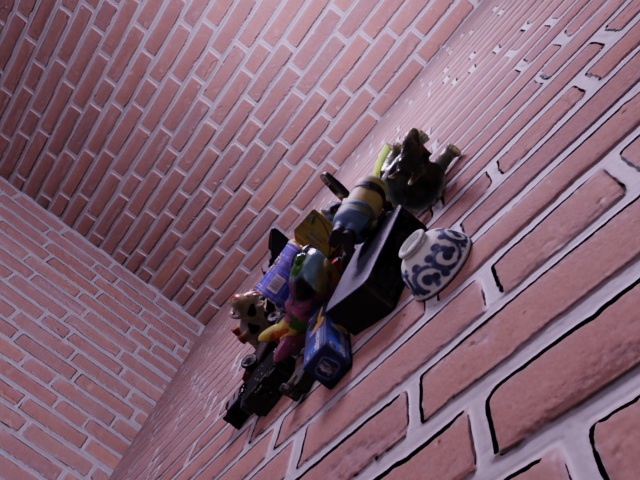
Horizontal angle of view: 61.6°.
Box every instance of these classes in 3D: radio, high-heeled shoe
[{"bbox_3d":[0.105,0.048,0.969,0.131,0.073,0.229,-42,14,48],"label":"radio"},{"bbox_3d":[-0.102,0.101,1.404,0.086,0.248,0.145,-10,-14,-32],"label":"high-heeled shoe"}]

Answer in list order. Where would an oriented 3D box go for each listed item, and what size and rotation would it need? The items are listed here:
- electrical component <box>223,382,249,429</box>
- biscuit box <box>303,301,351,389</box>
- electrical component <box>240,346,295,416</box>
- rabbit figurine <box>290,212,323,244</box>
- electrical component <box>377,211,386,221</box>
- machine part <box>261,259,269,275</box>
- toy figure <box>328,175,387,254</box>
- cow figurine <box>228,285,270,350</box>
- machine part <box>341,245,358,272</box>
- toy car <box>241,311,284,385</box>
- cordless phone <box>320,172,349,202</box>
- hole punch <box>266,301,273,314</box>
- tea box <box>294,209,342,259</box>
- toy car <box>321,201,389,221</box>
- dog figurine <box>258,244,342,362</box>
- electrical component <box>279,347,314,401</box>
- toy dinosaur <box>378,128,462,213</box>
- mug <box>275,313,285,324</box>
[{"bbox_3d":[-0.176,0.366,1.226,0.075,0.048,0.119,-50,10,10],"label":"electrical component"},{"bbox_3d":[0.013,0.178,0.946,0.063,0.059,0.203,-50,8,11],"label":"biscuit box"},{"bbox_3d":[-0.111,0.299,1.121,0.134,0.058,0.115,-51,6,3],"label":"electrical component"},{"bbox_3d":[0.004,0.005,1.430,0.122,0.162,0.173,-106,20,-58],"label":"rabbit figurine"},{"bbox_3d":[0.133,-0.045,1.179,0.021,0.094,0.063,-16,13,3],"label":"electrical component"},{"bbox_3d":[-0.078,0.085,1.548,0.179,0.056,0.179,-10,25,5],"label":"machine part"},{"bbox_3d":[0.077,-0.052,1.021,0.089,0.082,0.180,-49,4,42],"label":"toy figure"},{"bbox_3d":[-0.155,0.202,1.336,0.127,0.194,0.086,-48,32,-11],"label":"cow figurine"},{"bbox_3d":[0.089,0.020,1.158,0.079,0.079,0.243,-49,8,20],"label":"machine part"},{"bbox_3d":[-0.126,0.256,1.260,0.053,0.089,0.202,-4,37,28],"label":"toy car"},{"bbox_3d":[0.086,-0.129,1.447,0.089,0.184,0.146,-49,7,-14],"label":"cordless phone"},{"bbox_3d":[-0.113,0.202,1.520,0.142,0.092,0.115,-115,36,-78],"label":"hole punch"},{"bbox_3d":[-0.002,-0.004,1.205,0.068,0.098,0.169,-49,-5,-7],"label":"tea box"},{"bbox_3d":[0.085,-0.042,1.313,0.109,0.162,0.102,-154,65,-78],"label":"toy car"},{"bbox_3d":[-0.043,0.137,1.085,0.219,0.191,0.109,-46,46,-6],"label":"dog figurine"},{"bbox_3d":[-0.035,0.243,0.980,0.102,0.045,0.078,-56,11,-27],"label":"electrical component"},{"bbox_3d":[0.180,-0.126,1.194,0.192,0.131,0.405,-54,2,-16],"label":"toy dinosaur"},{"bbox_3d":[-0.063,0.199,1.214,0.109,0.081,0.107,-60,1,-21],"label":"mug"}]
